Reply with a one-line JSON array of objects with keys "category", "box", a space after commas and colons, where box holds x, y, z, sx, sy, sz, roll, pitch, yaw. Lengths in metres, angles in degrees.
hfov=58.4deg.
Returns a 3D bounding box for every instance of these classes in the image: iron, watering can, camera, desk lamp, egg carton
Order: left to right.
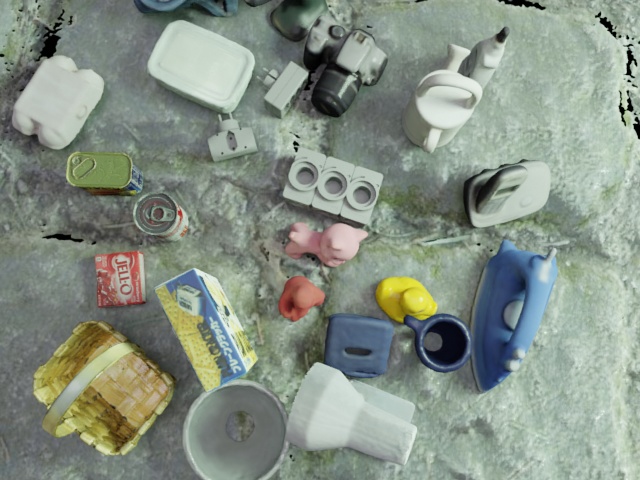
[{"category": "egg carton", "box": [-0.437, -0.231, 0.961, 0.107, 0.069, 0.150, 28, 82, 1]}, {"category": "camera", "box": [0.028, -0.292, 0.978, 0.143, 0.100, 0.137, 29, 82, 1]}, {"category": "desk lamp", "box": [0.054, 0.264, 0.852, 0.203, 0.213, 0.118, 20, 82, 0]}, {"category": "watering can", "box": [0.199, -0.232, 0.932, 0.101, 0.194, 0.173, -5, 83, -3]}, {"category": "iron", "box": [0.317, 0.129, 0.919, 0.118, 0.141, 0.258, 18, 82, 0]}]

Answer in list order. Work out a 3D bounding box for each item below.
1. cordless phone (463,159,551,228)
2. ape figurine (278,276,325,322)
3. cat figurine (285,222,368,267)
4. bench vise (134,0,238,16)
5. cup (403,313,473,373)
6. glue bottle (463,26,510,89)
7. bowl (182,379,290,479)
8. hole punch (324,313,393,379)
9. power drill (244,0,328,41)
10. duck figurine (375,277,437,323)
[{"category": "cordless phone", "box": [0.317, -0.087, 0.924, 0.147, 0.185, 0.094, -19, 84, -5]}, {"category": "ape figurine", "box": [-0.030, 0.094, 0.930, 0.078, 0.092, 0.076, -3, 83, -3]}, {"category": "cat figurine", "box": [0.009, 0.003, 0.931, 0.128, 0.117, 0.067, 10, 82, -1]}, {"category": "bench vise", "box": [-0.218, -0.451, 0.925, 0.207, 0.219, 0.121, -22, 84, -5]}, {"category": "cup", "box": [0.180, 0.159, 0.931, 0.118, 0.095, 0.092, 32, 82, 2]}, {"category": "glue bottle", "box": [0.280, -0.308, 0.956, 0.037, 0.173, 0.078, 10, 82, -1]}, {"category": "bowl", "box": [-0.129, 0.301, 0.908, 0.167, 0.074, 0.167, 0, 83, -3]}, {"category": "hole punch", "box": [0.062, 0.172, 0.926, 0.108, 0.091, 0.101, 6, 82, -2]}, {"category": "power drill", "box": [-0.037, -0.420, 0.936, 0.075, 0.208, 0.230, 40, 83, 3]}, {"category": "duck figurine", "box": [0.145, 0.098, 0.942, 0.104, 0.086, 0.077, 24, 82, 1]}]
